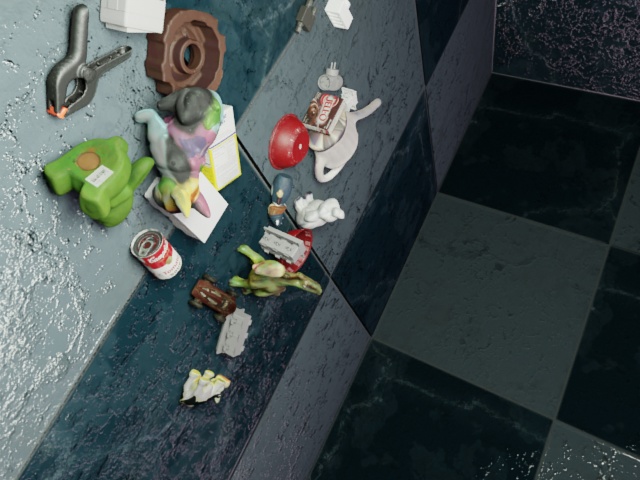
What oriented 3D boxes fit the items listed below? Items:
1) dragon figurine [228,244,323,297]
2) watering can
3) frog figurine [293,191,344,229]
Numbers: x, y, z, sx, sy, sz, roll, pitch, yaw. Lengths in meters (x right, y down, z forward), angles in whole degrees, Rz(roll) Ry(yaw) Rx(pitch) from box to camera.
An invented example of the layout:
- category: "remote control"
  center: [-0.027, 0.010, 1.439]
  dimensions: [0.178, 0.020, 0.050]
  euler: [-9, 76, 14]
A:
- category: "dragon figurine"
  center: [-0.106, 0.123, 1.440]
  dimensions: [0.123, 0.244, 0.404]
  euler: [-69, 155, -12]
- category: "watering can"
  center: [0.074, -0.344, 1.612]
  dimensions: [0.349, 0.105, 0.221]
  euler: [-59, 155, -6]
- category: "frog figurine"
  center: [0.005, -0.081, 1.613]
  dimensions: [0.137, 0.160, 0.122]
  euler: [-1, 111, -65]
